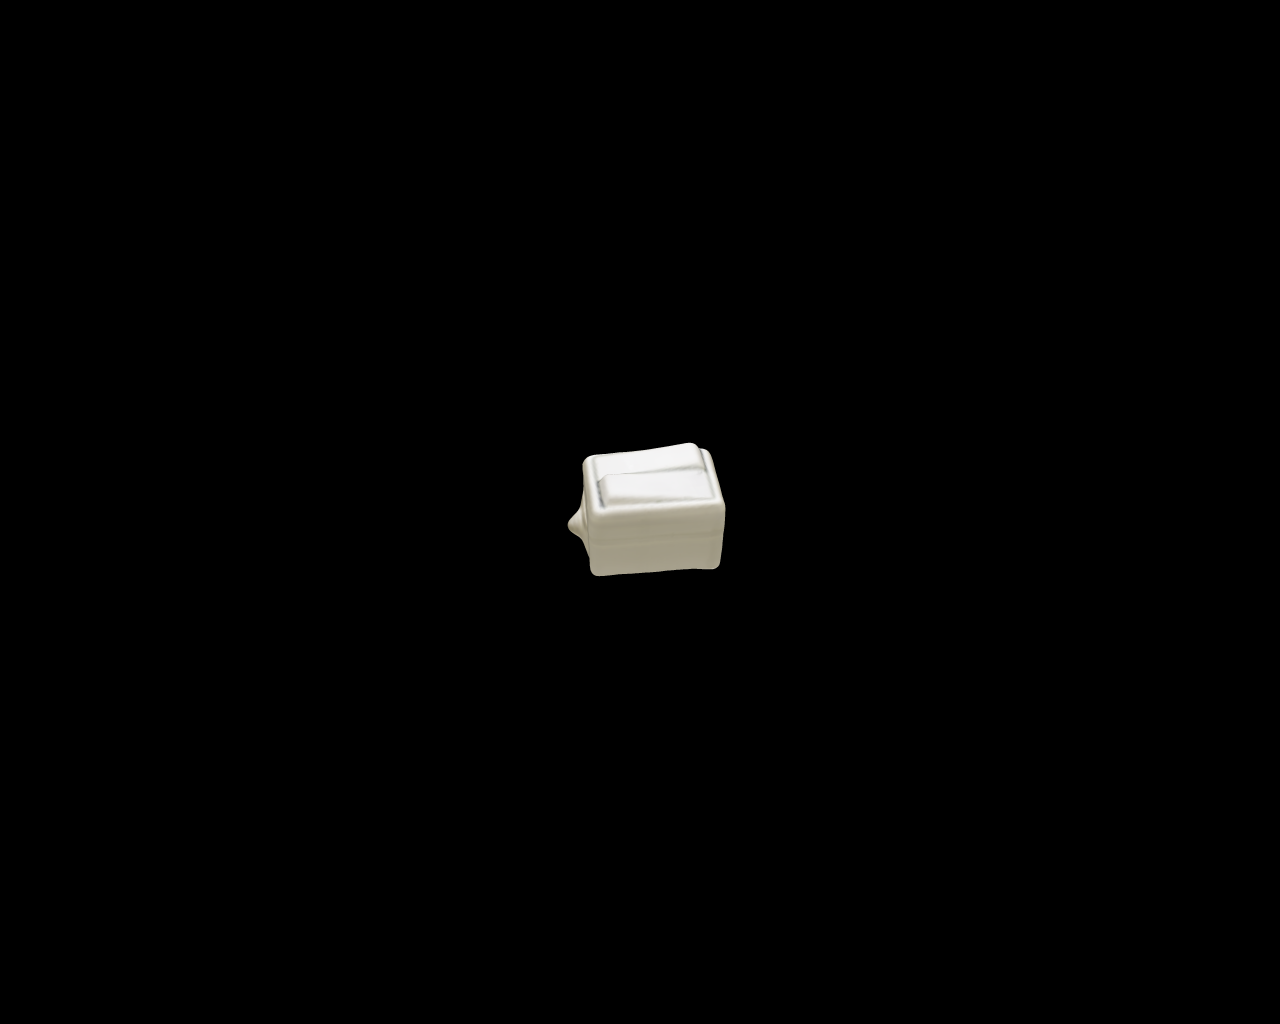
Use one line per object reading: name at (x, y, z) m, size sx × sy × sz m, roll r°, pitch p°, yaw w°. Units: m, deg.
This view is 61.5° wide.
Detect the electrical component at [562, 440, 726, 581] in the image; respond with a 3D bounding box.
electrical component at (0.001, -0.003, 0.650) m, size 0.096 × 0.061 × 0.062 m, roll -4°, pitch 39°, yaw -4°
